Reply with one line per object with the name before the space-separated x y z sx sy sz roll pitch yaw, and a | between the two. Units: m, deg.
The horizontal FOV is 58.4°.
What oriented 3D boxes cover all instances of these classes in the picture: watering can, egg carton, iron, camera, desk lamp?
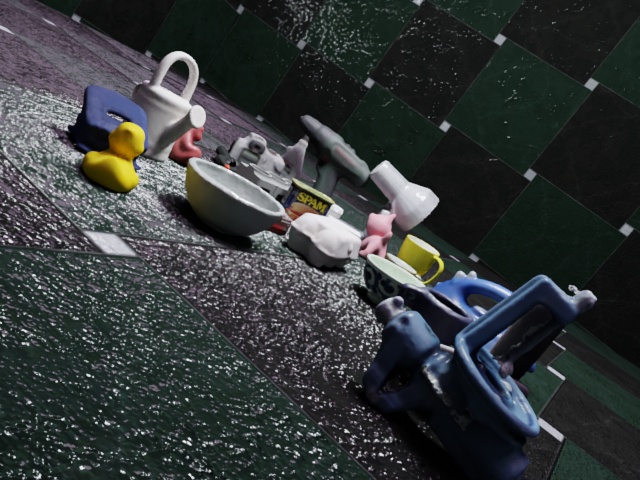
watering can | -0.277 -0.246 1.042 0.172 0.194 0.101 33 11 6
egg carton | 0.010 0.004 1.050 0.107 0.069 0.151 36 12 21
iron | 0.300 0.136 1.065 0.257 0.141 0.119 38 12 28
camera | -0.168 -0.220 1.474 0.143 0.101 0.136 27 12 -23
desk lamp | 0.160 -0.075 1.427 0.203 0.213 0.118 30 11 -5

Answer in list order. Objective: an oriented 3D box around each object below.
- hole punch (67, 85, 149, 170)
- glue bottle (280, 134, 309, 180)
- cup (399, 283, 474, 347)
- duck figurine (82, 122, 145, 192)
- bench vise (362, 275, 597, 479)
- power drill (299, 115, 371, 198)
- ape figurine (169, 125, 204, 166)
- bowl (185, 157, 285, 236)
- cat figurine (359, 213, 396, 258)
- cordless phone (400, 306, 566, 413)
hole punch | -0.318 -0.173 0.885 0.109 0.091 0.100 22 15 -42
glue bottle | -0.071 -0.211 1.509 0.078 0.173 0.037 33 11 9
cup | 0.152 0.124 0.840 0.118 0.095 0.091 30 11 -7
duck figurine | -0.272 -0.119 0.782 0.078 0.086 0.104 28 11 -17
bench vise | 0.155 0.110 0.576 0.207 0.219 0.122 33 11 6
power drill | 0.003 -0.173 1.450 0.229 0.208 0.075 31 11 0
ape figurine | -0.264 -0.199 1.144 0.076 0.092 0.077 26 12 -28
bowl | -0.142 -0.054 0.880 0.167 0.074 0.167 30 11 -6
cat figurine | 0.139 -0.013 1.352 0.067 0.117 0.127 28 11 -16
cordless phone | 0.197 0.132 0.686 0.148 0.185 0.094 28 11 -17
